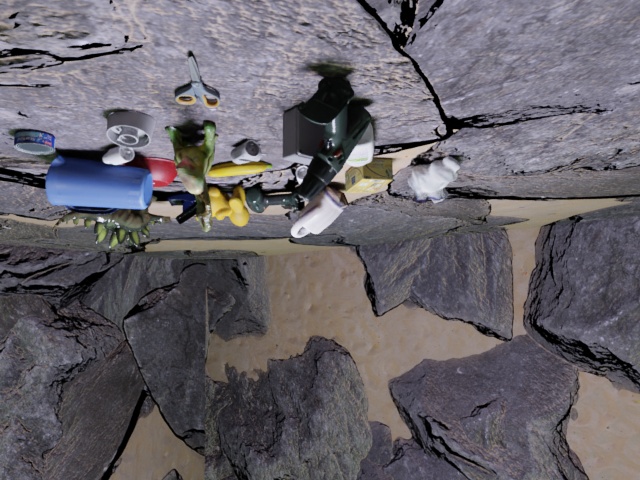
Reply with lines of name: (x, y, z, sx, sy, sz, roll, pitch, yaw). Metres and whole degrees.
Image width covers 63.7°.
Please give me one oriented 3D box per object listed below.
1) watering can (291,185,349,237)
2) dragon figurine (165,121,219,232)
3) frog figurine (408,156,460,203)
watering can: (0.006, -0.092, 1.830, 0.223, 0.104, 0.348, -42, 172, 12)
dragon figurine: (-0.293, -0.136, 1.231, 0.122, 0.245, 0.406, -6, 170, -7)
frog figurine: (0.340, -0.197, 1.535, 0.137, 0.126, 0.155, 8, 133, -10)
